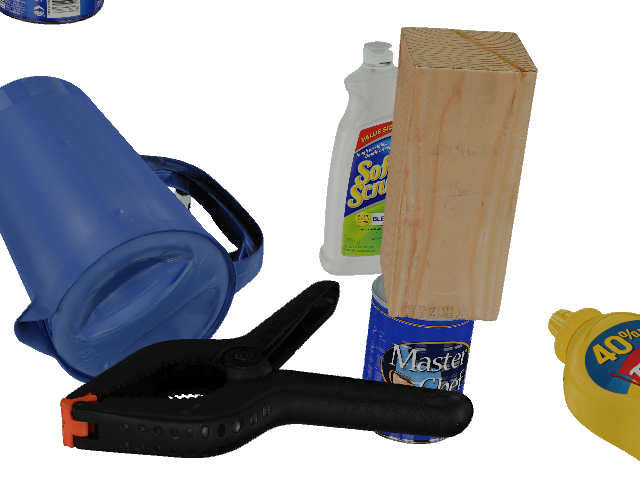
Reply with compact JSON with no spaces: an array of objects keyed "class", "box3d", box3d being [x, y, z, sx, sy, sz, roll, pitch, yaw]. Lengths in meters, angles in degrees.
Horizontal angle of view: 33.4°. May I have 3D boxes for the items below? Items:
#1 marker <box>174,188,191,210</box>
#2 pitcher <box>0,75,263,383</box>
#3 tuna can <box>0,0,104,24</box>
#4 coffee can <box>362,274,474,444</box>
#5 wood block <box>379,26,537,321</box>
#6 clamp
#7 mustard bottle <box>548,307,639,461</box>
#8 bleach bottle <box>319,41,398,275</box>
[{"class":"marker","box3d":[-0.142,-0.029,1.084,0.020,0.020,0.121,0,-41,-14]},{"class":"pitcher","box3d":[-0.163,-0.021,0.784,0.149,0.145,0.243,31,14,-49]},{"class":"tuna can","box3d":[-0.206,-0.196,0.804,0.086,0.034,0.086,6,36,-4]},{"class":"coffee can","box3d":[0.094,0.112,1.046,0.103,0.140,0.103,5,22,-2]},{"class":"wood block","box3d":[0.101,-0.049,0.821,0.090,0.206,0.091,2,29,-2]},{"class":"clamp","box3d":[-0.042,0.075,0.601,0.209,0.036,0.165,-7,25,-19]},{"class":"mustard bottle","box3d":[0.202,0.091,0.631,0.096,0.058,0.192,-20,31,-21]},{"class":"bleach bottle","box3d":[0.051,-0.088,1.154,0.102,0.251,0.068,-3,25,-7]}]
